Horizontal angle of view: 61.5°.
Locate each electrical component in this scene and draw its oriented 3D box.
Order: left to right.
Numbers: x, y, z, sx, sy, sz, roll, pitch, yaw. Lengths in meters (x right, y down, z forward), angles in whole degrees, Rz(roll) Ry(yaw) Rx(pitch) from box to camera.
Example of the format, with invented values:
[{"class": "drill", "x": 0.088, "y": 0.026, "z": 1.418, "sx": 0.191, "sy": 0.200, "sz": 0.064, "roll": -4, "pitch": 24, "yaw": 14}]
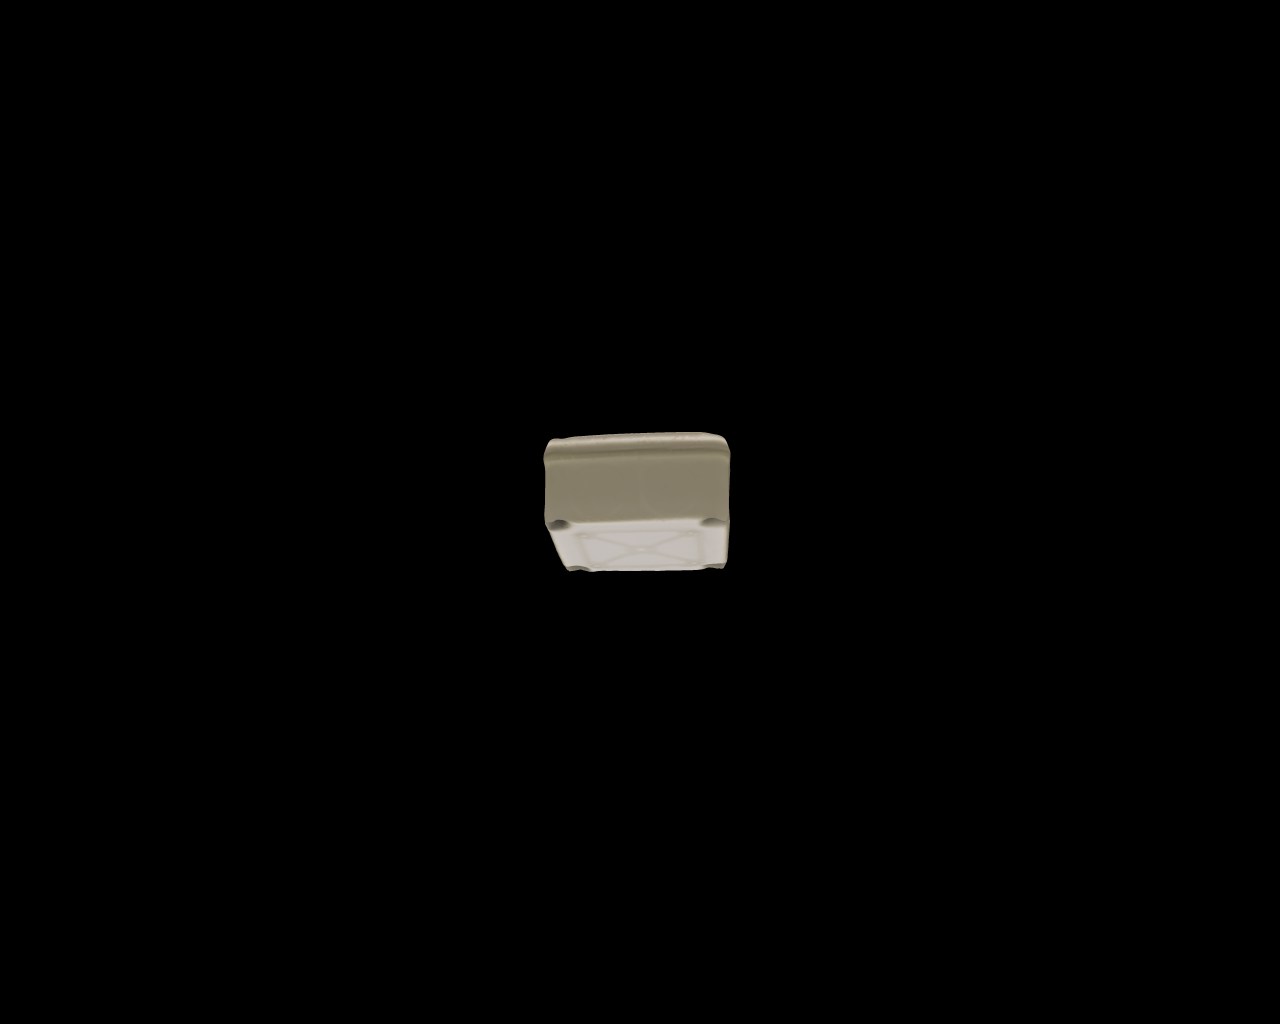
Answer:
[{"class": "electrical component", "x": 0.001, "y": -0.003, "z": 0.650, "sx": 0.109, "sy": 0.056, "sz": 0.108, "roll": -1, "pitch": -19, "yaw": 3}]
